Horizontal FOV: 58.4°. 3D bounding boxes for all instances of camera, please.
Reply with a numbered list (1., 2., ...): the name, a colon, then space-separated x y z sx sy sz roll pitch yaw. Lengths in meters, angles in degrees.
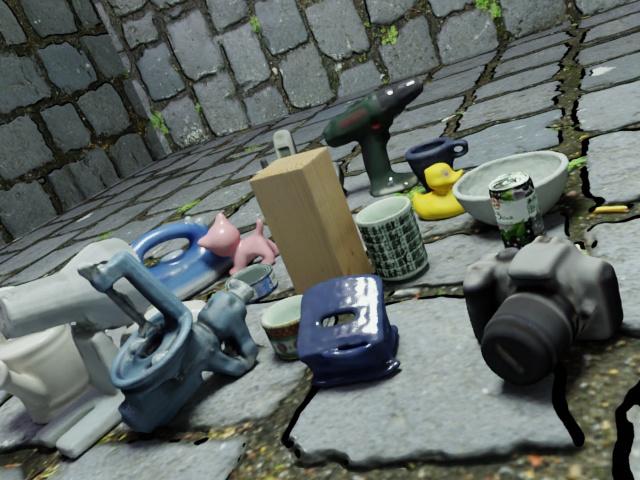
1. camera: 0.193 0.064 0.550 0.142 0.101 0.137 -1 28 46

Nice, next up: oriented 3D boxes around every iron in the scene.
1. iron: -0.274 0.030 1.085 0.259 0.142 0.118 -33 22 -30

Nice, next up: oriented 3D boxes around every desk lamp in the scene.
1. desk lamp: -0.305 0.127 0.746 0.117 0.214 0.204 -5 26 40

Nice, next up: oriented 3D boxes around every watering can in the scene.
1. watering can: -0.404 0.156 0.806 0.101 0.194 0.172 -26 20 -13

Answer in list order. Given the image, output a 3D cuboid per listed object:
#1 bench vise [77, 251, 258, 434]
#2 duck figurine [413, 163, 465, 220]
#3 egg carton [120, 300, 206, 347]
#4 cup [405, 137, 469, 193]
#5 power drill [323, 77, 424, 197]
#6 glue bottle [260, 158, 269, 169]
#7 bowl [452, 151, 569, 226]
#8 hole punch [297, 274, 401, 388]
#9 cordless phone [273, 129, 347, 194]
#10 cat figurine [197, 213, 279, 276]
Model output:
1. bench vise: -0.188 0.093 0.701 0.121 0.220 0.208 -7 24 37
2. duck figurine: 0.203 -0.087 0.970 0.104 0.086 0.078 -12 22 27
3. egg carton: -0.218 0.141 0.836 0.150 0.069 0.107 -9 23 33
4. cup: 0.226 -0.135 1.062 0.117 0.095 0.092 -11 22 29
5. power drill: 0.129 -0.203 1.176 0.229 0.209 0.076 -12 21 26
6. glue bottle: -0.079 -0.080 1.122 0.037 0.173 0.078 -29 20 -20
7. bowl: 0.285 -0.066 0.842 0.167 0.075 0.167 -19 19 7
8. hole punch: 0.030 0.100 0.645 0.108 0.091 0.101 -15 20 19
9. cordless phone: -0.030 -0.161 1.270 0.147 0.185 0.094 -9 23 33
10. cat figurine: -0.155 0.002 1.070 0.127 0.118 0.067 -18 19 10
